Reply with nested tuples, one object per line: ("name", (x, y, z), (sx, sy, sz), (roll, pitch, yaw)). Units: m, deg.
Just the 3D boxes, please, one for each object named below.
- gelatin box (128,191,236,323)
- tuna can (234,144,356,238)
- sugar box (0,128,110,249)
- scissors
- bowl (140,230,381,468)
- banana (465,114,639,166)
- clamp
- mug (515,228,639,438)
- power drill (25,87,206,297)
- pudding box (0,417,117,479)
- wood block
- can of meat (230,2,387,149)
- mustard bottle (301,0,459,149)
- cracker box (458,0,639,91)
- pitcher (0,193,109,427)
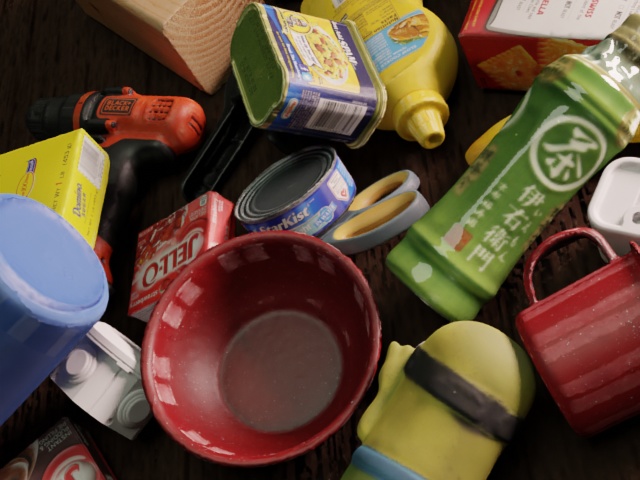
("gelatin box", (-0.101, 0.014, 0.784), (0.089, 0.030, 0.073), (-27, 48, 37))
("tuna can", (-0.017, -0.030, 0.769), (0.086, 0.033, 0.086), (-28, 26, 15))
("sugar box", (-0.247, -0.018, 0.812), (0.176, 0.048, 0.093), (-13, 52, 22))
("scissors", (-0.005, 0.001, 0.769), (0.202, 0.016, 0.096), (-22, 22, 32))
("bowl", (-0.034, 0.077, 0.703), (0.162, 0.055, 0.162), (-7, 62, 13))
("banana", (0.196, -0.072, 0.712), (0.198, 0.037, 0.069), (7, 60, 29))
("clamp", (-0.058, -0.104, 0.847), (0.120, 0.039, 0.171), (-26, 36, 30))
("mug", (0.159, 0.050, 0.609), (0.081, 0.093, 0.117), (-30, 81, 11))
("power drill", (-0.199, -0.043, 0.871), (0.185, 0.057, 0.187), (4, 62, 32))
("pudding box", (-0.188, 0.190, 0.721), (0.113, 0.039, 0.090), (-41, 51, -4))
("wood block", (-0.146, -0.223, 0.943), (0.090, 0.090, 0.206), (-47, 52, -9))
("can of meat", (-0.011, -0.119, 0.763), (0.058, 0.083, 0.102), (-54, 43, 38))
("mustard bottle", (0.053, -0.140, 0.812), (0.096, 0.058, 0.192), (-33, 50, 15))
("cracker box", (0.225, -0.181, 0.750), (0.214, 0.072, 0.164), (9, 64, 29))
("pitcher", (-0.254, 0.078, 0.731), (0.243, 0.144, 0.149), (-41, 49, 21))
